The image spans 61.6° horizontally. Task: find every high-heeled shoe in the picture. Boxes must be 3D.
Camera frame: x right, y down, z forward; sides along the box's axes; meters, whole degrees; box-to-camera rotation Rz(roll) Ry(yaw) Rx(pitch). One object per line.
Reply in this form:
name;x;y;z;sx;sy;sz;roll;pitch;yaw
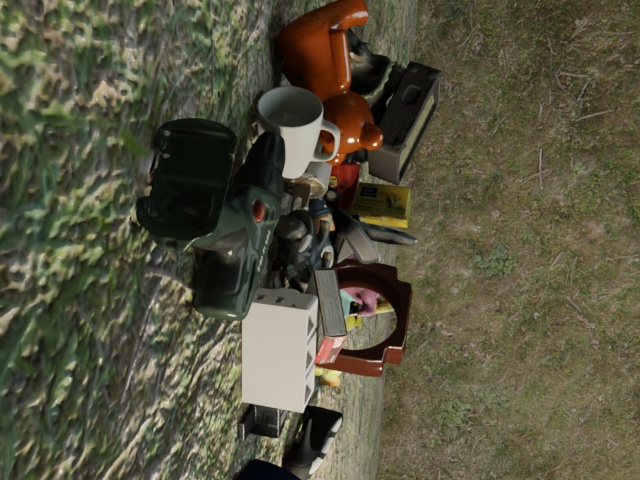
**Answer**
high-heeled shoe;-0.012;0.419;1.088;0.248;0.086;0.145;38;64;-71

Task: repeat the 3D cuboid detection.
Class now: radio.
radio;0.175;-0.241;1.105;0.229;0.073;0.131;-64;165;-14

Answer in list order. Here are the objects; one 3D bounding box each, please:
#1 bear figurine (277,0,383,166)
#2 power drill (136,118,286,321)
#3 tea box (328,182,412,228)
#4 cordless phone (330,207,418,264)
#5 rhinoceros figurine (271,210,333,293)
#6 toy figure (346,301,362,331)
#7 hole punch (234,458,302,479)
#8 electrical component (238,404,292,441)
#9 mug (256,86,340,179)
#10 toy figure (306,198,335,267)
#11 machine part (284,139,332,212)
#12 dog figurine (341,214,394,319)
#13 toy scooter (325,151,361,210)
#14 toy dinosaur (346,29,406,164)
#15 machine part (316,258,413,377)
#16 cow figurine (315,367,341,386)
bear figurine;0.028;-0.213;0.735;0.132;0.120;0.195;-40;103;-40
power drill;-0.093;-0.042;0.535;0.207;0.086;0.232;75;26;-76
tea box;0.109;-0.078;1.162;0.098;0.170;0.068;53;46;-74
cordless phone;0.110;0.001;1.021;0.147;0.184;0.088;-130;-129;-71
rhinoceros figurine;-0.034;0.018;0.830;0.190;0.073;0.112;78;32;-57
toy figure;0.062;0.128;1.261;0.089;0.082;0.180;50;52;-46
hole punch;-0.067;0.372;0.756;0.142;0.116;0.092;14;75;-77
electrical component;-0.077;0.248;0.787;0.119;0.048;0.074;-44;138;-73
mug;-0.029;-0.132;0.702;0.107;0.110;0.081;99;5;-54
toy figure;-0.002;-0.003;0.964;0.064;0.058;0.154;-50;144;-73
machine part;-0.012;-0.152;0.812;0.079;0.079;0.243;67;30;-65
dog figurine;0.083;0.057;1.160;0.191;0.109;0.219;-4;84;-44
toy scooter;0.038;-0.115;1.057;0.184;0.075;0.135;-32;133;-76
toy dinosaur;0.091;-0.251;1.145;0.192;0.131;0.404;-52;152;-44
machine part;0.064;0.141;0.996;0.087;0.202;0.201;82;18;-54
cow figurine;0.016;0.242;1.154;0.167;0.068;0.098;84;12;-47
